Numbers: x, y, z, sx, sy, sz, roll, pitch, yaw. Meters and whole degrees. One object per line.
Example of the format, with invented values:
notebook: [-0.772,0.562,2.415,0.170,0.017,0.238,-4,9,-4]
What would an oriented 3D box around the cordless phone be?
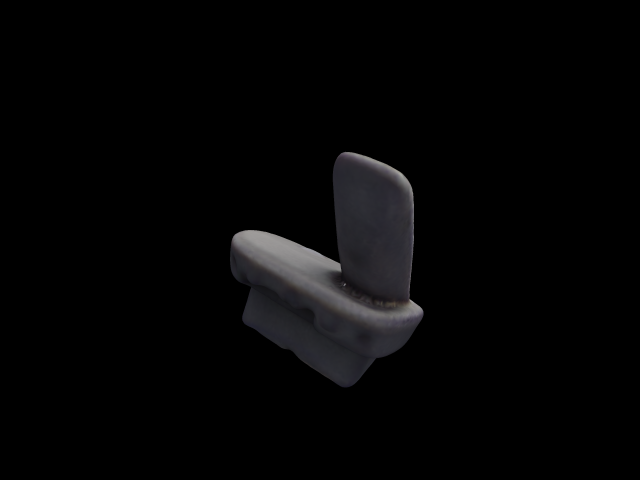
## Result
cordless phone: [0.004,0.001,0.400,0.147,0.185,0.094,24,50,22]
